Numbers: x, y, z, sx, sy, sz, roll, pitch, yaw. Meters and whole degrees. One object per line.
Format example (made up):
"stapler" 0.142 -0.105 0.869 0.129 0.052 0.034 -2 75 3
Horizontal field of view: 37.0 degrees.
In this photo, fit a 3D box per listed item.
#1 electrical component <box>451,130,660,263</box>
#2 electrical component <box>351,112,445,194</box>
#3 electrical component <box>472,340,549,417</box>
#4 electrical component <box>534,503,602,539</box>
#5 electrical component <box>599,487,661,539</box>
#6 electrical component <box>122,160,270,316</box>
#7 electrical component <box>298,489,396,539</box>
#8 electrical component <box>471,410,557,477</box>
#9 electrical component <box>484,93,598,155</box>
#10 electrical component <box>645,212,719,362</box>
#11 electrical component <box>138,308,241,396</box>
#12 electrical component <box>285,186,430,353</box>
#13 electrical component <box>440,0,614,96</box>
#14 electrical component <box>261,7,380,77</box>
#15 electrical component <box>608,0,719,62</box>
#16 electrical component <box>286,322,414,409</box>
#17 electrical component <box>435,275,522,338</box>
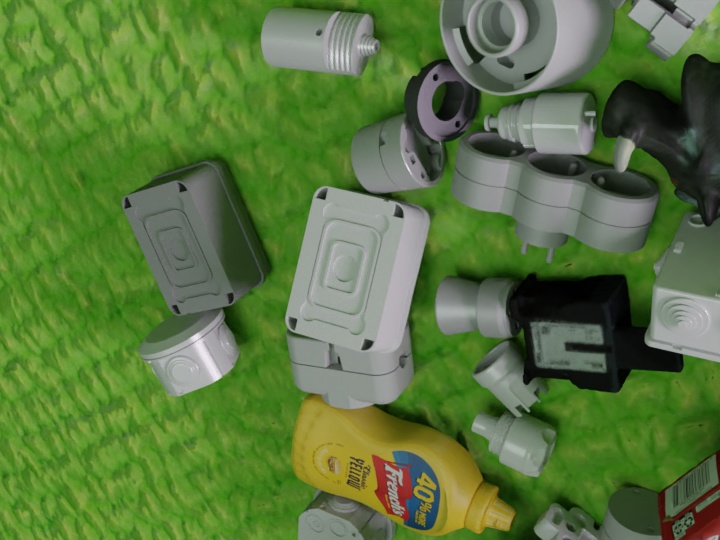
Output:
"electrical component" 0.127 -0.039 0.731 0.138 0.052 0.073 20 123 20
"electrical component" 0.026 -0.082 0.767 0.047 0.055 0.055 -9 109 37
"electrical component" 0.114 0.082 0.810 0.046 0.040 0.040 46 128 -5
"electrical component" 0.164 0.229 0.845 0.078 0.058 0.057 39 125 7
"electrical component" 0.248 0.191 0.779 0.138 0.052 0.073 18 122 21
"electrical component" -0.133 -0.027 0.887 0.078 0.057 0.113 -12 108 34
"electrical component" -0.013 0.227 0.952 0.080 0.051 0.080 13 120 24
"electrical component" 0.117 0.129 0.830 0.062 0.043 0.043 23 124 20
"electrical component" 0.121 -0.097 0.712 0.078 0.040 0.040 5 117 28
"electrical component" 0.232 0.011 0.667 0.100 0.099 0.048 13 133 25
"electrical component" -0.147 0.068 0.931 0.080 0.080 0.051 -13 112 35
"electrical component" 0.000 0.000 0.797 0.078 0.057 0.113 15 94 24
"electrical component" 0.103 -0.161 0.690 0.099 0.064 0.099 19 120 37
"electrical component" -0.024 -0.162 0.762 0.081 0.043 0.043 11 119 25
"electrical component" 0.180 -0.166 0.639 0.055 0.048 0.066 36 128 0
"electrical component" -0.007 0.072 0.866 0.095 0.054 0.059 6 117 28
"electrical component" 0.089 0.027 0.792 0.055 0.045 0.045 2 115 30
